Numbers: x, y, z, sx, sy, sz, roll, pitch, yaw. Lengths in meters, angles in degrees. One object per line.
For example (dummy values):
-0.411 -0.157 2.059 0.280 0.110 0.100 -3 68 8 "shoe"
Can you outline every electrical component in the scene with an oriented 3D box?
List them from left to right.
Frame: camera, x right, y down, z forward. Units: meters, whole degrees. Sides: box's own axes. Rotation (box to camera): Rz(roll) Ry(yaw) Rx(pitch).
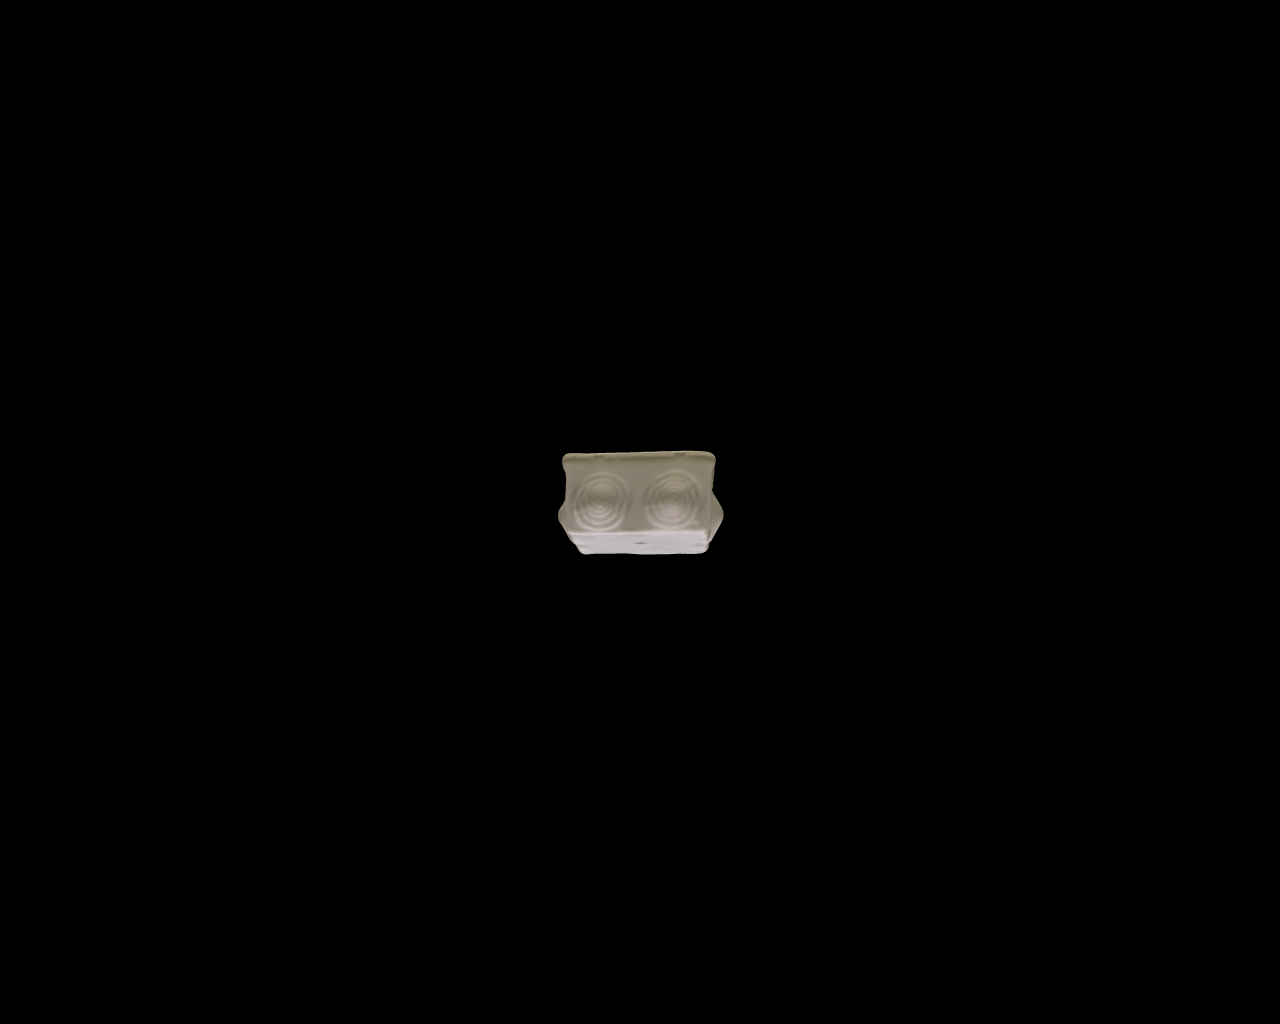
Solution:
0.001 -0.003 0.650 0.100 0.048 0.099 0 -11 2 "electrical component"
